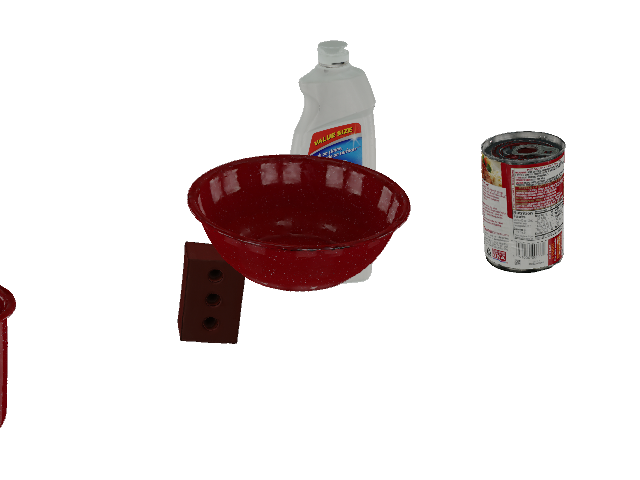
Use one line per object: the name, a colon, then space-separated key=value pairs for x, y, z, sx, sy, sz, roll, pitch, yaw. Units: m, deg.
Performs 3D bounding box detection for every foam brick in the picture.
foam brick: x=-0.098 y=0.046 z=0.952 sx=0.053 sy=0.078 sz=0.051 roll=4 pitch=14 yaw=-11

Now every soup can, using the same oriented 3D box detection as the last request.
soup can: x=0.170 y=-0.032 z=0.892 sx=0.068 sy=0.102 sz=0.068 roll=-5 pitch=25 yaw=2

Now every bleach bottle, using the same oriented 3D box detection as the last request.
bleach bottle: x=0.006 y=-0.079 z=1.101 sx=0.102 sy=0.251 sz=0.068 roll=0 pitch=25 yaw=2

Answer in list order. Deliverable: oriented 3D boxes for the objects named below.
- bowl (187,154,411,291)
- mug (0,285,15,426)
bowl: x=-0.016 y=-0.008 z=0.782 sx=0.162 sy=0.055 sz=0.162 roll=2 pitch=26 yaw=-1
mug: x=-0.239 y=0.077 z=0.634 sx=0.093 sy=0.081 sz=0.117 roll=20 pitch=24 yaw=36
